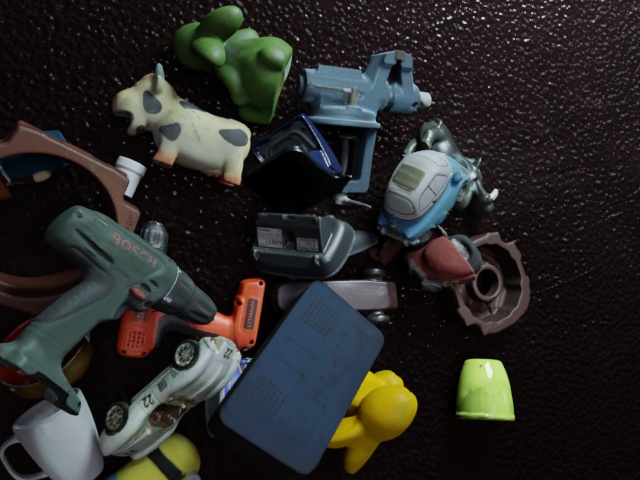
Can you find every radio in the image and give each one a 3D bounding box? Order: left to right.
[{"bbox_3d":[-0.022,0.175,0.685,0.131,0.073,0.229,37,55,-1],"label":"radio"}]

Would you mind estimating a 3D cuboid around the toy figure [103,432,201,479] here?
[{"bbox_3d":[-0.237,0.320,0.684,0.180,0.082,0.089,-25,96,-19],"label":"toy figure"}]

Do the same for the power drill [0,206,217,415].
[{"bbox_3d":[-0.241,0.090,0.614,0.231,0.086,0.207,51,59,-29],"label":"power drill"}]

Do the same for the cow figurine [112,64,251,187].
[{"bbox_3d":[-0.192,-0.160,0.755,0.195,0.085,0.127,18,84,-16],"label":"cow figurine"}]

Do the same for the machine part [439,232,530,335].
[{"bbox_3d":[0.279,0.075,0.928,0.179,0.056,0.179,2,83,-22],"label":"machine part"}]

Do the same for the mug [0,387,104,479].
[{"bbox_3d":[-0.322,0.256,0.659,0.109,0.081,0.107,-31,104,-27],"label":"mug"}]

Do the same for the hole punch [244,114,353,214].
[{"bbox_3d":[-0.037,-0.107,0.790,0.115,0.142,0.092,40,35,-37],"label":"hole punch"}]

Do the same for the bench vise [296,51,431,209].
[{"bbox_3d":[0.065,-0.173,0.845,0.223,0.129,0.240,-2,105,-31],"label":"bench vise"}]

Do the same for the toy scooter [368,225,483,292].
[{"bbox_3d":[0.158,0.018,0.857,0.135,0.075,0.184,-34,58,-5],"label":"toy scooter"}]

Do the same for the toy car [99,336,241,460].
[{"bbox_3d":[-0.182,0.192,0.657,0.202,0.056,0.073,-41,143,4],"label":"toy car"}]

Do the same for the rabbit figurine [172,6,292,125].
[{"bbox_3d":[-0.135,-0.254,0.767,0.170,0.159,0.121,19,87,-3],"label":"rabbit figurine"}]

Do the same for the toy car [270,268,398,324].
[{"bbox_3d":[0.022,0.089,0.827,0.202,0.053,0.089,0,74,-18],"label":"toy car"}]

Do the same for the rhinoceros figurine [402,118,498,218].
[{"bbox_3d":[0.227,-0.116,0.925,0.112,0.073,0.190,-40,97,-31],"label":"rhinoceros figurine"}]

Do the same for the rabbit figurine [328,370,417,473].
[{"bbox_3d":[0.062,0.237,0.762,0.162,0.173,0.121,-46,105,-24],"label":"rabbit figurine"}]

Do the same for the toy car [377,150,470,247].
[{"bbox_3d":[0.146,-0.077,0.810,0.161,0.109,0.102,-52,145,-10],"label":"toy car"}]

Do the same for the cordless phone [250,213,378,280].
[{"bbox_3d":[-0.002,-0.002,0.812,0.184,0.147,0.088,-14,106,-59],"label":"cordless phone"}]

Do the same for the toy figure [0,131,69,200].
[{"bbox_3d":[-0.393,-0.087,0.682,0.154,0.064,0.057,-30,133,-17],"label":"toy figure"}]

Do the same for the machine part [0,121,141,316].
[{"bbox_3d":[-0.341,-0.024,0.645,0.201,0.087,0.201,28,87,-34],"label":"machine part"}]
